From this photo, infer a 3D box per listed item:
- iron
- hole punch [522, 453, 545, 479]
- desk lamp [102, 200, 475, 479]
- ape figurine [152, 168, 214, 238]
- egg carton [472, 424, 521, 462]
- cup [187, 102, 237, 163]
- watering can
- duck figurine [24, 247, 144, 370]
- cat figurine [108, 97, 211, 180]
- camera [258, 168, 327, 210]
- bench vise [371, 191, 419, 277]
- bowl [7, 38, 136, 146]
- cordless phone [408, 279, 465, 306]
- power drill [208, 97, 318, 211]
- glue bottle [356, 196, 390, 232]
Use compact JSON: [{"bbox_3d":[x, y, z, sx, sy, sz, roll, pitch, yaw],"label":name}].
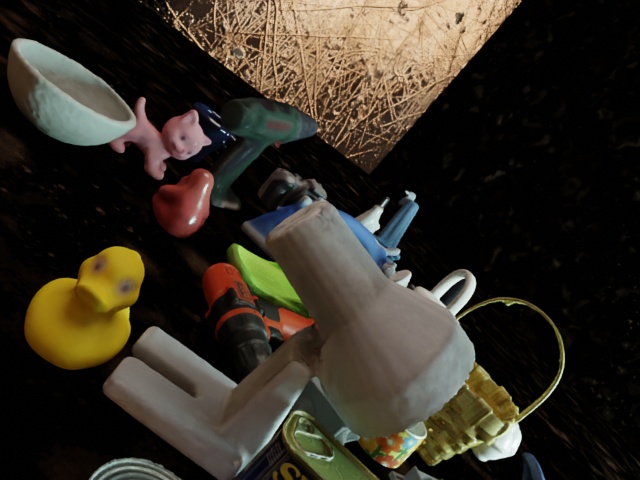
[{"bbox_3d":[0.009,0.003,0.977,0.259,0.141,0.118,37,13,-18],"label":"iron"},{"bbox_3d":[0.280,0.349,0.742,0.101,0.091,0.109,42,12,2],"label":"hole punch"},{"bbox_3d":[-0.017,0.088,0.451,0.203,0.213,0.118,39,13,-10],"label":"desk lamp"},{"bbox_3d":[-0.171,-0.053,0.746,0.078,0.092,0.076,35,14,-29],"label":"ape figurine"},{"bbox_3d":[0.256,0.286,0.930,0.108,0.069,0.150,24,22,-54],"label":"egg carton"},{"bbox_3d":[-0.209,-0.181,1.055,0.117,0.095,0.092,44,13,9],"label":"cup"},{"bbox_3d":[0.186,0.123,0.983,0.173,0.194,0.100,33,15,-34],"label":"watering can"},{"bbox_3d":[-0.169,0.041,0.446,0.077,0.086,0.104,40,13,-7],"label":"duck figurine"},{"bbox_3d":[-0.232,-0.159,0.861,0.128,0.117,0.067,36,13,-23],"label":"cat figurine"},{"bbox_3d":[-0.040,-0.077,1.193,0.144,0.100,0.136,35,14,-27],"label":"camera"},{"bbox_3d":[0.139,0.011,1.159,0.122,0.219,0.207,32,16,-37],"label":"bench vise"},{"bbox_3d":[-0.324,-0.172,0.726,0.168,0.074,0.167,39,13,-10],"label":"bowl"},{"bbox_3d":[0.222,0.122,1.116,0.094,0.185,0.147,36,13,-22],"label":"cordless phone"},{"bbox_3d":[-0.115,-0.153,0.978,0.075,0.208,0.230,45,13,18],"label":"power drill"},{"bbox_3d":[0.096,-0.029,1.274,0.078,0.173,0.037,33,15,-32],"label":"glue bottle"}]
